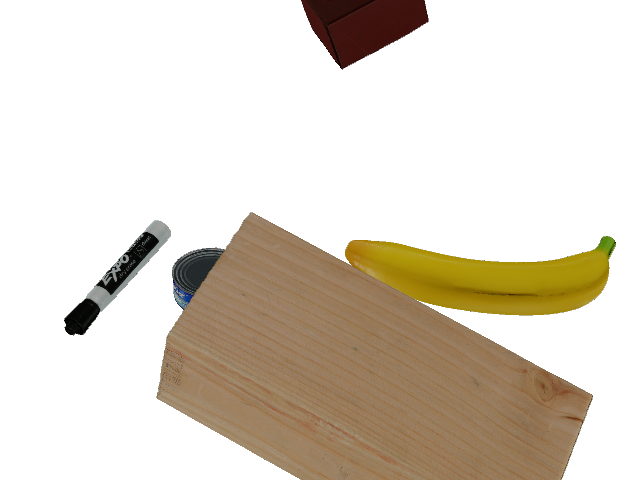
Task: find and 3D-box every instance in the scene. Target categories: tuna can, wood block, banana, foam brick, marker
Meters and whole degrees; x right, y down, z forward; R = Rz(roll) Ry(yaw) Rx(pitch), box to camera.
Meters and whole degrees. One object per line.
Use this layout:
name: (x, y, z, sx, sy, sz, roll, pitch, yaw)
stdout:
tuna can: (-0.121, 0.047, 1.181, 0.086, 0.034, 0.086, 2, 36, -2)
wood block: (0.025, 0.085, 0.578, 0.206, 0.090, 0.090, 28, -32, 5)
banana: (0.117, 0.025, 0.745, 0.197, 0.037, 0.069, 1, 25, -5)
foam brick: (0.031, -0.174, 0.780, 0.078, 0.053, 0.051, -30, -34, -3)
marker: (-0.158, 0.029, 0.831, 0.020, 0.020, 0.121, 0, 40, 40)
